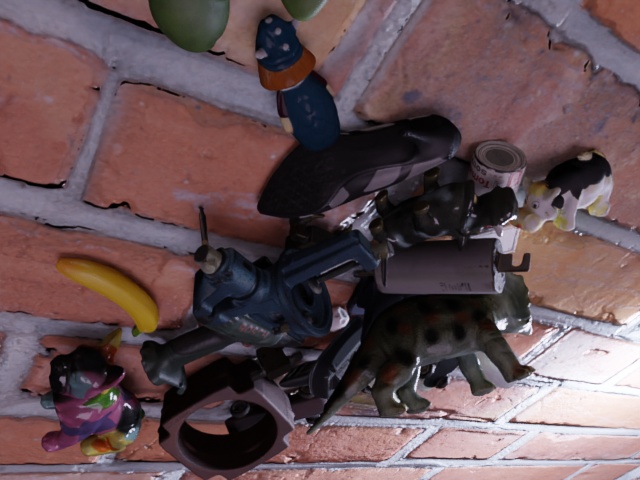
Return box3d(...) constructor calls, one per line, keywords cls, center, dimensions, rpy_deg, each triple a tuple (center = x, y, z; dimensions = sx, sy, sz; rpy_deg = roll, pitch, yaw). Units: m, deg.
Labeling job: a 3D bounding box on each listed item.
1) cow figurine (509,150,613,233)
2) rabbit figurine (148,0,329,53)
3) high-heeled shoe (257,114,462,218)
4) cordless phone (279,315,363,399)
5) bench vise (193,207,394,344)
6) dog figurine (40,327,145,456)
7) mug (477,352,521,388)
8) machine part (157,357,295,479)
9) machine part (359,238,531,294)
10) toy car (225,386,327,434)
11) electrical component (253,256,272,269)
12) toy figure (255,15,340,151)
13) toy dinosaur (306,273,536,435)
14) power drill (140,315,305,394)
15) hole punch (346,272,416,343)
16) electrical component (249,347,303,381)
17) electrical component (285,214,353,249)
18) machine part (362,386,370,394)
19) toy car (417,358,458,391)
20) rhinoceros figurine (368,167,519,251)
box3d(cls="cow figurine", center=(0.337, -0.068, 0.746), dimensions=(0.167, 0.068, 0.098), rpy_deg=(-18, 123, -27))
box3d(cls="rabbit figurine", center=(-0.084, -0.217, 0.427), dimensions=(0.170, 0.121, 0.159), rpy_deg=(-30, 145, 34))
box3d(cls="high-heeled shoe", center=(0.049, -0.087, 0.667), dimensions=(0.249, 0.086, 0.145), rpy_deg=(-21, 173, 29))
box3d(cls="cordless phone", center=(0.012, 0.214, 0.947), dimensions=(0.088, 0.146, 0.184), rpy_deg=(53, 144, -7))
box3d(cls="bench vise", center=(-0.031, 0.042, 0.659), dimensions=(0.241, 0.129, 0.223), rpy_deg=(-24, 128, 22))
box3d(cls="dog figurine", center=(-0.327, 0.230, 0.815), dimensions=(0.191, 0.109, 0.219), rpy_deg=(21, 125, -36))
box3d(cls="mug", center=(0.343, 0.265, 1.122), dimensions=(0.107, 0.081, 0.109), rpy_deg=(18, 133, -20))
box3d(cls="machine part", center=(-0.164, 0.315, 0.947), dimensions=(0.201, 0.087, 0.200), rpy_deg=(-31, 121, 7))
box3d(cls="machine part", center=(0.166, 0.038, 0.753), dimensions=(0.243, 0.079, 0.079), rpy_deg=(-2, 147, 30))
box3d(cls="toy car", center=(-0.085, 0.334, 1.054), dimensions=(0.202, 0.053, 0.089), rpy_deg=(-15, 123, -3))
box3d(cls="electrical component", center=(-0.058, 0.061, 0.774), dimensions=(0.075, 0.048, 0.119), rpy_deg=(-34, 119, 15))
box3d(cls="toy figure", center=(-0.027, -0.159, 0.549), dimensions=(0.058, 0.064, 0.154), rpy_deg=(5, 144, 33))
box3d(cls="toy dinosaur", center=(0.159, 0.143, 0.785), dimensions=(0.405, 0.192, 0.131), rpy_deg=(-10, 153, -11))
box3d(cls="power drill", center=(-0.151, 0.161, 0.827), dimensions=(0.207, 0.086, 0.231), rpy_deg=(-24, 147, 13))
box3d(cls="hole punch", center=(0.115, 0.107, 0.862), dimensions=(0.142, 0.092, 0.115), rpy_deg=(5, 130, -19))
box3d(cls="electrical component", center=(-0.079, 0.199, 0.900), dimensions=(0.094, 0.063, 0.021), rpy_deg=(-23, 134, -18))
box3d(cls="electrical component", center=(-0.003, -0.002, 0.737), dimensions=(0.102, 0.045, 0.078), rpy_deg=(18, 155, -30))
box3d(cls="machine part", center=(0.152, 0.283, 1.097), dimensions=(0.139, 0.039, 0.084), rpy_deg=(-31, 132, 16))
box3d(cls="toy car", center=(0.250, 0.209, 1.022), dimensions=(0.201, 0.056, 0.073), rpy_deg=(-47, 126, 9))
box3d(cls="rhinoceros figurine", center=(0.154, -0.029, 0.691), dimensions=(0.190, 0.073, 0.112), rpy_deg=(-16, 131, 35))
